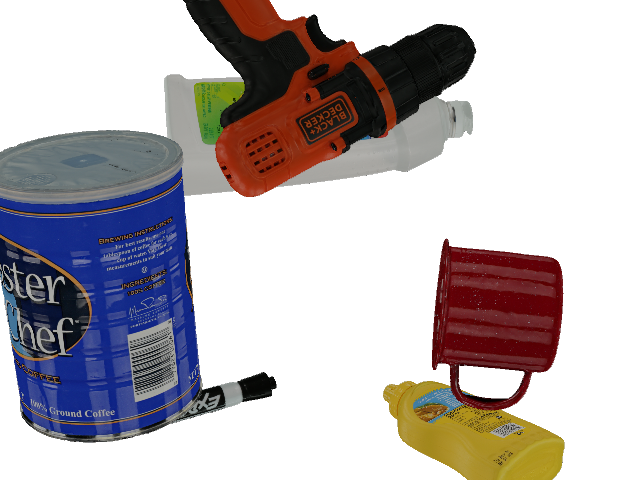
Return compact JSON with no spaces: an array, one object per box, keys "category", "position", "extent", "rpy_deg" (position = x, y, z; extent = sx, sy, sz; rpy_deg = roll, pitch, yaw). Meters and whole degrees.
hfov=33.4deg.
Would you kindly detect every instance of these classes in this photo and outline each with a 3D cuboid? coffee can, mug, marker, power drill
[{"category":"coffee can","position":[-0.120,0.022,0.576],"extent":[0.103,0.140,0.103],"rpy_deg":[-2,22,1]},{"category":"mug","position":[0.122,0.060,0.746],"extent":[0.081,0.117,0.093],"rpy_deg":[6,-13,4]},{"category":"marker","position":[-0.089,0.117,0.769],"extent":[0.121,0.020,0.020],"rpy_deg":[-13,5,-21]},{"category":"power drill","position":[-0.012,-0.144,0.666],"extent":[0.184,0.187,0.057],"rpy_deg":[-30,6,-14]}]

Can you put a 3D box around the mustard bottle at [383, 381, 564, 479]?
[{"category":"mustard bottle","position":[0.132,0.181,1.029],"extent":[0.096,0.058,0.192],"rpy_deg":[-14,25,-38]}]

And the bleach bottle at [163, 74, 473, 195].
[{"category":"bleach bottle","position":[-0.001,-0.097,0.889],"extent":[0.250,0.102,0.068],"rpy_deg":[-6,-31,-5]}]
